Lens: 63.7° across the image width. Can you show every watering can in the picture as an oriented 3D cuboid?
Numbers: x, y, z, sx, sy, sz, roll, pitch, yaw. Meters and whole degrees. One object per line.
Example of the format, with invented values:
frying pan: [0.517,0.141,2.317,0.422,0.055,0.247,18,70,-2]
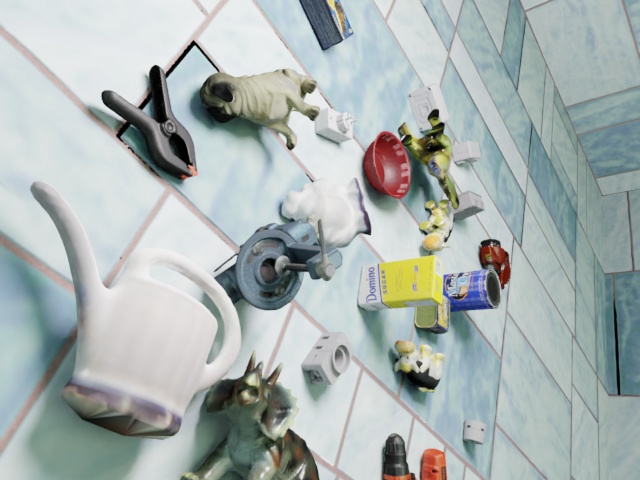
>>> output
watering can: [-0.232,0.102,0.618,0.342,0.103,0.229,41,51,-37]

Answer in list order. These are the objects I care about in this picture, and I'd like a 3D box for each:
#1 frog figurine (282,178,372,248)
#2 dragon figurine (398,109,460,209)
frog figurine: [0.003,-0.049,0.979,0.160,0.123,0.137,-7,96,-16]
dragon figurine: [0.307,-0.183,1.301,0.239,0.121,0.420,51,25,-30]
